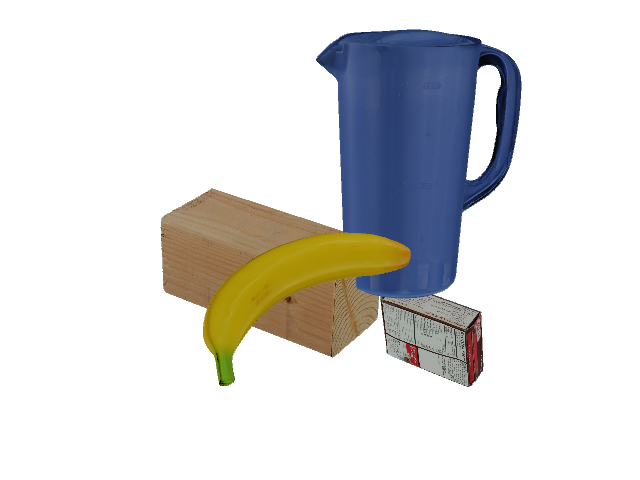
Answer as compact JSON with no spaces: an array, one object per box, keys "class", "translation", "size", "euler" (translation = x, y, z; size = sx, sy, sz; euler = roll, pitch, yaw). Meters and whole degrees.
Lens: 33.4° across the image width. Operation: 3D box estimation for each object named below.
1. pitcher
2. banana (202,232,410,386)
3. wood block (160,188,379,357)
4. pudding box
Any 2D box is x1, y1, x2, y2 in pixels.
[{"class":"pitcher","translation":[0.089,-0.074,1.002],"size":[0.149,0.243,0.144],"euler":[14,22,38]},{"class":"banana","translation":[-0.019,0.035,0.801],"size":[0.197,0.069,0.037],"euler":[-32,-7,-30]},{"class":"wood block","translation":[-0.051,0.029,1.066],"size":[0.206,0.091,0.090],"euler":[19,33,27]},{"class":"pudding box","translation":[0.124,0.103,1.185],"size":[0.114,0.090,0.039],"euler":[18,45,29]}]
